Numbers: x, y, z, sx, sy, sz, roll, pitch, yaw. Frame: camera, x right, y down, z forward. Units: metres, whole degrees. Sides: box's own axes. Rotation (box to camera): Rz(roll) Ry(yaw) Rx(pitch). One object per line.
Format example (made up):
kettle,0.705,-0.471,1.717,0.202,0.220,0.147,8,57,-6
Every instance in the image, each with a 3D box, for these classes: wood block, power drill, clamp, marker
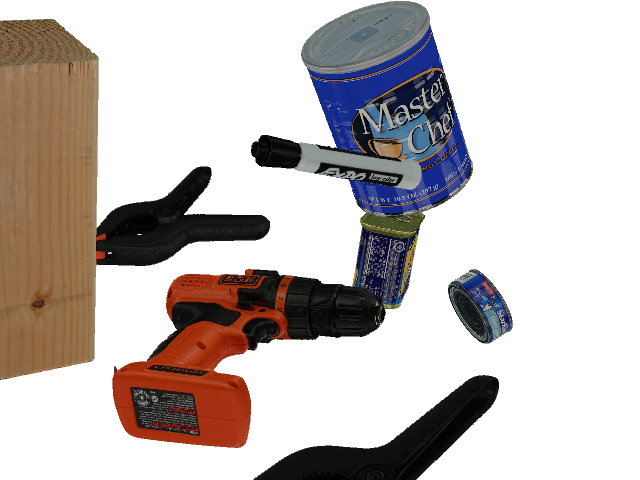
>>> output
wood block,-0.196,-0.025,0.667,0.090,0.206,0.090,-9,30,-30
power drill,-0.058,0.083,0.812,0.185,0.057,0.187,1,23,19
clamp,-0.148,-0.022,1.030,0.171,0.039,0.120,-13,35,-25
marker,0.011,-0.047,0.653,0.120,0.020,0.020,7,-4,-35
clamp,0.037,0.147,0.640,0.210,0.036,0.164,-7,30,0

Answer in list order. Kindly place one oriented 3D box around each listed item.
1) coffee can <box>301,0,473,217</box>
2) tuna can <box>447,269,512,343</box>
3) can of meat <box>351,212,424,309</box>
coffee can,0.055,-0.105,0.853,0.103,0.140,0.103,-16,32,10
tuna can,0.188,0.079,1.263,0.033,0.086,0.086,-30,7,-13
can of meat,0.068,0.015,1.100,0.057,0.084,0.102,12,16,10
